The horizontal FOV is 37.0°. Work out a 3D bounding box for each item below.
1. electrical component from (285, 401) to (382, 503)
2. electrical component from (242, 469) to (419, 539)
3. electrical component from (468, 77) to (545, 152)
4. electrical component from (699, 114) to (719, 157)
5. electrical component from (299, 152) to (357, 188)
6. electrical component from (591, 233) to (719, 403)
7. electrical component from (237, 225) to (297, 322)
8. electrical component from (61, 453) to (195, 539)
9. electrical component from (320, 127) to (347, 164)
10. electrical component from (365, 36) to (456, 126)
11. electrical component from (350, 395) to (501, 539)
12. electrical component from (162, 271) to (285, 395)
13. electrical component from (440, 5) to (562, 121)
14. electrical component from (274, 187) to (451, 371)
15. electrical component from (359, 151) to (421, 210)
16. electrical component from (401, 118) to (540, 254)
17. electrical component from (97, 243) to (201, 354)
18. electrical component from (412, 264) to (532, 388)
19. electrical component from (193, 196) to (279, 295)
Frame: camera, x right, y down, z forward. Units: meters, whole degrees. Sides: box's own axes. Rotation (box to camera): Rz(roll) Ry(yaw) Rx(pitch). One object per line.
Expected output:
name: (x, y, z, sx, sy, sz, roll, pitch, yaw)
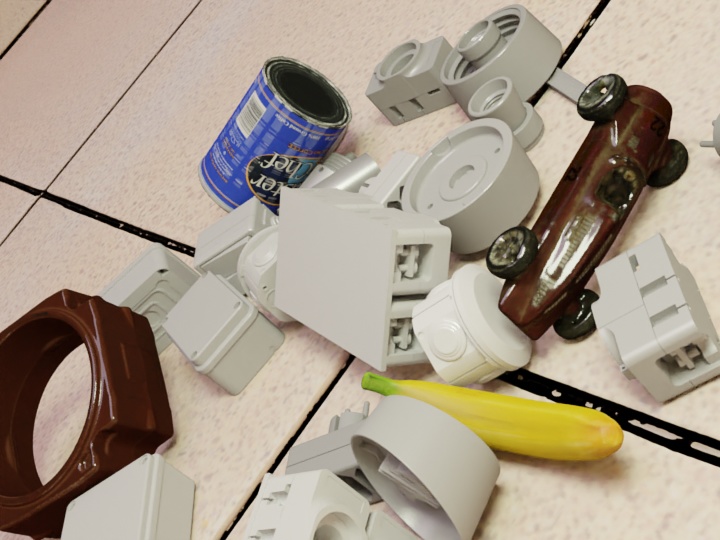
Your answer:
electrical component: (-0.006, 0.129, 0.787, 0.083, 0.047, 0.075, -25, 37, 31)
electrical component: (-0.030, 0.227, 0.648, 0.060, 0.105, 0.186, -17, 42, 40)
electrical component: (0.125, -0.130, 0.917, 0.045, 0.055, 0.045, -31, 34, 24)
electrical component: (0.263, -0.090, 0.715, 0.079, 0.043, 0.077, 11, 63, 55)
electrical component: (-0.031, -0.083, 1.065, 0.081, 0.043, 0.043, -52, 31, -9)
electrical component: (0.182, 0.031, 0.668, 0.056, 0.050, 0.089, -32, 34, 22)
electrical component: (-0.067, 0.003, 0.976, 0.080, 0.080, 0.051, -46, 36, 1)
electrical component: (-0.197, 0.226, 0.899, 0.109, 0.056, 0.108, -33, 33, 21)
electrical component: (-0.063, -0.154, 1.188, 0.099, 0.064, 0.099, -34, 19, 14)
electrical component: (0.055, -0.190, 1.071, 0.089, 0.056, 0.050, -15, 43, 41)
electrical component: (0.039, 0.129, 0.689, 0.099, 0.099, 0.064, 1, 49, 51)
electrical component: (-0.131, 0.057, 1.013, 0.078, 0.057, 0.113, -49, 31, -4)
electrical component: (0.122, -0.193, 0.977, 0.108, 0.060, 0.108, -37, 26, 22)
electrical component: (0.000, 0.000, 0.863, 0.186, 0.060, 0.105, 26, 115, 58)
electrical component: (0.023, -0.063, 0.972, 0.083, 0.047, 0.076, -52, 31, -8)
electrical component: (0.094, -0.062, 0.872, 0.108, 0.060, 0.108, -31, 34, 24)
electrical component: (-0.223, 0.037, 1.127, 0.113, 0.078, 0.057, -41, 34, 9)
electrical component: (0.080, 0.041, 0.755, 0.051, 0.080, 0.080, -34, 33, 30)
electrical component: (-0.111, -0.021, 1.073, 0.096, 0.062, 0.061, -31, 34, 24)
